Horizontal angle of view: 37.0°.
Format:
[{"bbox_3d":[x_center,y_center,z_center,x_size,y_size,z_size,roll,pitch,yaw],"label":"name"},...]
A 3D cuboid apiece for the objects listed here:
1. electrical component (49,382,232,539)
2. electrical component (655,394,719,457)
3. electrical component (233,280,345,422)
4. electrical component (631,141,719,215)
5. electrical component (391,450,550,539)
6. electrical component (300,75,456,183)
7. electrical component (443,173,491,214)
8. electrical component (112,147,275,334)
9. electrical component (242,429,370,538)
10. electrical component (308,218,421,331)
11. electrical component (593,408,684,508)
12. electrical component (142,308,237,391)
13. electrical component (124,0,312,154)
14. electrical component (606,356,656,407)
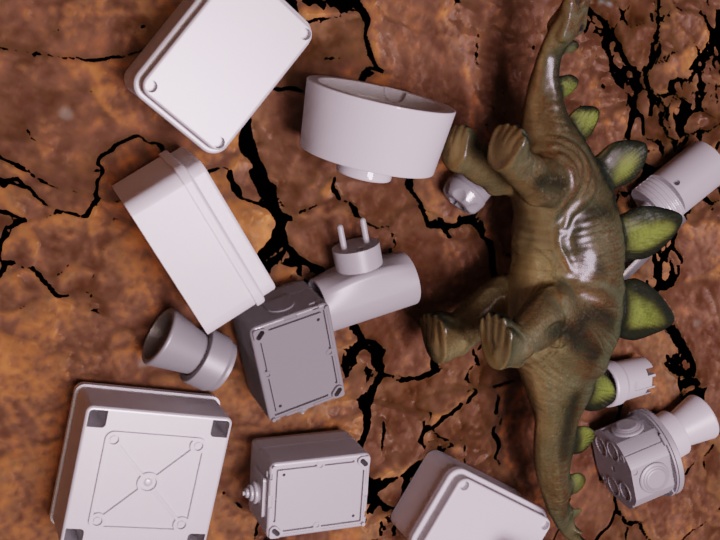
[{"bbox_3d":[-0.160,0.144,0.783,0.109,0.056,0.108,9,100,-25],"label":"electrical component"},{"bbox_3d":[0.292,0.146,0.984,0.055,0.045,0.045,-26,112,-15],"label":"electrical component"},{"bbox_3d":[-0.055,0.063,0.808,0.062,0.061,0.096,-19,118,-18],"label":"electrical component"},{"bbox_3d":[0.269,-0.069,0.917,0.081,0.043,0.043,-37,115,-10],"label":"electrical component"},{"bbox_3d":[0.094,0.212,0.909,0.113,0.057,0.078,30,91,-27],"label":"electrical component"},{"bbox_3d":[0.009,-0.096,0.766,0.108,0.108,0.060,6,107,-24],"label":"electrical component"},{"bbox_3d":[0.095,-0.075,0.846,0.035,0.035,0.061,42,84,-26],"label":"electrical component"},{"bbox_3d":[-0.115,-0.022,0.746,0.057,0.078,0.113,-33,114,-9],"label":"electrical component"},{"bbox_3d":[-0.048,0.163,0.833,0.096,0.061,0.061,-2,105,-23],"label":"electrical component"},{"bbox_3d":[0.000,0.000,0.820,0.077,0.043,0.079,-17,110,-19],"label":"electrical component"},{"bbox_3d":[0.246,0.167,0.951,0.051,0.080,0.080,-19,111,-12],"label":"electrical component"},{"bbox_3d":[-0.124,0.059,0.782,0.055,0.045,0.045,30,91,-27],"label":"electrical component"},{"bbox_3d":[-0.096,-0.145,0.732,0.078,0.057,0.113,39,87,-27],"label":"electrical component"},{"bbox_3d":[0.232,0.097,0.949,0.046,0.040,0.040,-9,107,-27],"label":"electrical component"}]
